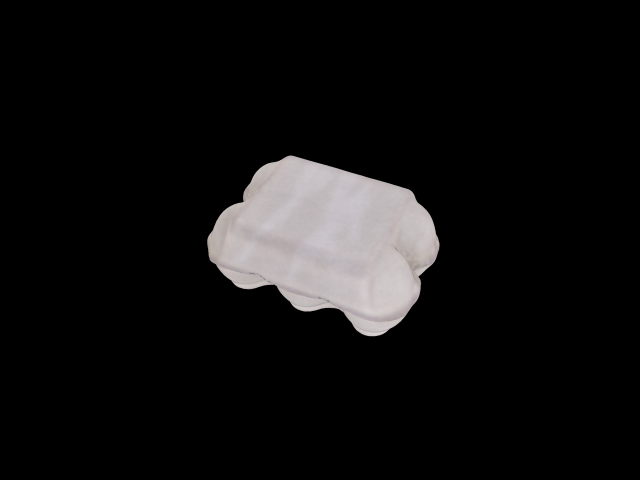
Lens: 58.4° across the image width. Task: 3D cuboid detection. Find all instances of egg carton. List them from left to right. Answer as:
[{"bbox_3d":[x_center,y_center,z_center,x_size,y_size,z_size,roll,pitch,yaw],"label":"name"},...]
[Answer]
[{"bbox_3d":[0.004,0.001,0.400,0.150,0.069,0.107,17,48,17],"label":"egg carton"}]
